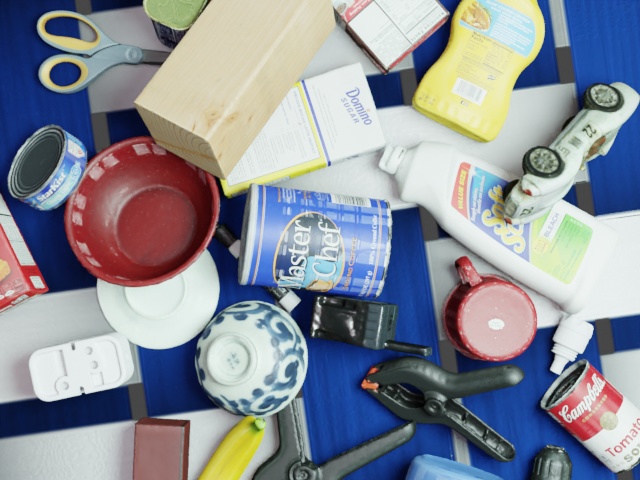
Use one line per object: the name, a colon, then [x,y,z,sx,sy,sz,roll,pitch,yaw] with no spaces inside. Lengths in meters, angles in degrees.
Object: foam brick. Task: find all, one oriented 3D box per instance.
foam brick: [-0.164,0.226,1.105,0.051,0.053,0.078,2,88,0]

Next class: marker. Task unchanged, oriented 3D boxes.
marker: [-0.069,0.027,1.124,0.020,0.020,0.121,-45,89,0]

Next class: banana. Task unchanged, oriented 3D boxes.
banana: [-0.110,0.252,1.097,0.037,0.069,0.198,33,99,11]

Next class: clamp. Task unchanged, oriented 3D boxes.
clamp: [-0.004,0.241,1.107,0.165,0.036,0.210,20,90,11]
clamp: [0.128,0.153,1.082,0.171,0.039,0.120,19,121,14]

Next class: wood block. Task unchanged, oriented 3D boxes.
wood block: [-0.079,-0.176,1.060,0.091,0.090,0.206,29,74,18]

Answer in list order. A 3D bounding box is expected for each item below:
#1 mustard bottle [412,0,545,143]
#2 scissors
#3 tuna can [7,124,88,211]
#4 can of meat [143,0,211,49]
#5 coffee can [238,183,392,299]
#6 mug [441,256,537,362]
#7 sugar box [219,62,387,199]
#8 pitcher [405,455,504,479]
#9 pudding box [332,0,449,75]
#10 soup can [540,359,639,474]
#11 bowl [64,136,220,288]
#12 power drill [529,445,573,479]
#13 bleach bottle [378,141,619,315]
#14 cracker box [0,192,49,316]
mustard bottle: [0.177,-0.204,1.106,0.096,0.058,0.191,26,90,0]
scissors: [-0.211,-0.180,1.130,0.202,0.016,0.096,22,91,1]
tuna can: [-0.279,-0.073,1.096,0.033,0.086,0.086,36,89,-43]
can of meat: [-0.133,-0.250,1.089,0.057,0.084,0.102,24,81,2]
coffee can: [-0.007,0.001,1.074,0.140,0.103,0.103,6,89,-7]
mug: [0.170,0.070,1.090,0.093,0.081,0.117,-24,89,0]
sugar box: [-0.028,-0.114,1.113,0.176,0.048,0.093,-17,87,-3]
pitcher: [0.120,0.349,1.073,0.145,0.149,0.243,16,86,16]
pudding box: [0.066,-0.245,1.118,0.090,0.039,0.113,-41,91,0]
soup can: [0.287,0.182,1.095,0.102,0.068,0.068,43,89,0]
bowl: [-0.176,-0.023,1.095,0.162,0.055,0.162,-3,73,8]
power drill: [0.296,0.314,1.100,0.187,0.057,0.184,9,90,2]
bleach bottle: [0.173,-0.024,1.101,0.251,0.068,0.102,27,82,3]
cracker box: [-0.405,-0.005,1.101,0.164,0.072,0.214,-27,88,0]
